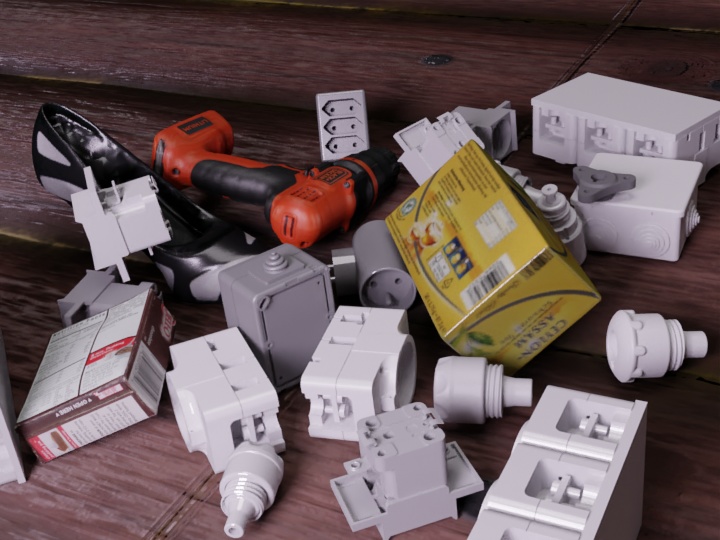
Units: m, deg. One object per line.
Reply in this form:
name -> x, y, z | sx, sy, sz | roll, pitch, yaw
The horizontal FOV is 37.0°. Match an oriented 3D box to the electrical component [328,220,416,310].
electrical component -> 0.000, 0.000, 0.835 | 0.079, 0.043, 0.077 | -7, 31, -1

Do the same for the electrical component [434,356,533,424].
electrical component -> 0.079, 0.077, 0.691 | 0.062, 0.043, 0.043 | 1, 32, 11

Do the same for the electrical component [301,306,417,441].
electrical component -> 0.004, 0.068, 0.714 | 0.056, 0.050, 0.089 | 3, 32, 17

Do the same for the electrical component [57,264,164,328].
electrical component -> -0.188, 0.032, 0.820 | 0.064, 0.042, 0.081 | 6, 33, 16

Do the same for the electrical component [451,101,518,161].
electrical component -> 0.112, -0.130, 1.031 | 0.064, 0.042, 0.081 | 16, 37, 34

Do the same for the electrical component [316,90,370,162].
electrical component -> -0.015, -0.137, 1.054 | 0.047, 0.065, 0.076 | -5, 2, 2

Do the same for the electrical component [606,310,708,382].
electrical component -> 0.198, 0.050, 0.715 | 0.062, 0.048, 0.048 | -1, 31, -4

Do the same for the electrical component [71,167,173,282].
electrical component -> -0.178, -0.038, 0.809 | 0.064, 0.081, 0.042 | -20, 36, -9

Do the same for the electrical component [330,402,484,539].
electrical component -> 0.026, 0.114, 0.620 | 0.081, 0.063, 0.042 | -15, 33, -14

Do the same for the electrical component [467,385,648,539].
electrical component -> 0.094, 0.139, 0.540 | 0.062, 0.089, 0.150 | 9, 35, 25

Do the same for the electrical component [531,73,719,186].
electrical component -> 0.241, -0.123, 0.973 | 0.089, 0.061, 0.150 | -28, 36, -36

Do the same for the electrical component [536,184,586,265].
electrical component -> 0.152, -0.033, 0.833 | 0.040, 0.078, 0.040 | -11, 42, 10

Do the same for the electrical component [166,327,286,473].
electrical component -> -0.092, 0.085, 0.704 | 0.056, 0.050, 0.089 | -16, 32, -17

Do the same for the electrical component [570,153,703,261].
electrical component -> 0.225, -0.051, 0.872 | 0.100, 0.048, 0.099 | 9, 34, 24

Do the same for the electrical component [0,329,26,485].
electrical component -> -0.281, 0.057, 0.733 | 0.060, 0.105, 0.186 | -16, 32, -15

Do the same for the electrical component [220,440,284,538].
electrical component -> -0.067, 0.132, 0.637 | 0.035, 0.035, 0.061 | 0, 34, 11

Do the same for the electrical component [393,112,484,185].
electrical component -> 0.074, -0.104, 0.961 | 0.042, 0.064, 0.081 | -32, 80, -36

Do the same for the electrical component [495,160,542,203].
electrical component -> 0.130, -0.066, 0.920 | 0.062, 0.048, 0.048 | 17, 38, 23

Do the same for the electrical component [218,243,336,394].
electrical component -> -0.058, 0.026, 0.750 | 0.062, 0.096, 0.061 | -25, 34, -28
